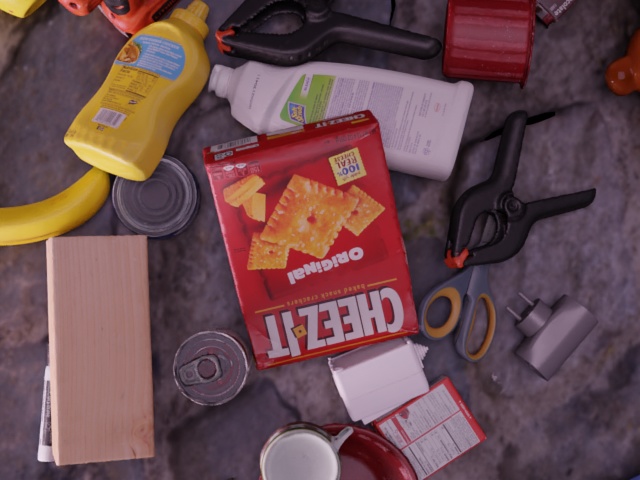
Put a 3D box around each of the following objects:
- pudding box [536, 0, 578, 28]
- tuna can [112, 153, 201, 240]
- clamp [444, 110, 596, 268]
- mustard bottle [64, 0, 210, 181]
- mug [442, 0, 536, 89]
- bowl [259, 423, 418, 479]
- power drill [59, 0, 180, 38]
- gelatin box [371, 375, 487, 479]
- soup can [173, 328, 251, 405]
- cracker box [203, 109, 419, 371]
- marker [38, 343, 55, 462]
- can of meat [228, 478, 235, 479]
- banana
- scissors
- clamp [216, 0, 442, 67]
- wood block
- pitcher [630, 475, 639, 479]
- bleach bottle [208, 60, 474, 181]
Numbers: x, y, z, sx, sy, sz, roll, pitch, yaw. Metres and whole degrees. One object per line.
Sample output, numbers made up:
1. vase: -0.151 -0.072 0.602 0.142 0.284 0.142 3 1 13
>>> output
1. pudding box: 0.240 -0.284 1.070 0.090 0.039 0.113 45 87 1
2. tuna can: -0.162 -0.043 1.056 0.086 0.034 0.086 0 88 -1
3. clamp: 0.179 -0.043 1.045 0.171 0.039 0.120 -36 89 -17
4. mustard bottle: -0.161 -0.154 1.035 0.096 0.058 0.191 19 72 30
5. mug: 0.163 -0.209 1.040 0.081 0.093 0.117 5 96 4
6. bowl: 0.017 0.256 1.035 0.162 0.055 0.162 0 87 -1
7. power drill: -0.158 -0.267 0.989 0.184 0.187 0.057 -41 88 -1
8. gelatin box: 0.107 0.188 1.053 0.089 0.030 0.073 -33 90 -3
9. soup can: -0.100 0.118 1.016 0.068 0.102 0.068 0 88 -1
10. cracker box: -0.007 0.001 1.006 0.164 0.072 0.214 -13 108 -1
11. marker: -0.264 0.157 1.053 0.020 0.020 0.121 4 87 -1
12. can of meat: -0.105 0.291 1.032 0.084 0.057 0.102 -22 89 -4
13. banana: -0.289 -0.030 1.054 0.197 0.037 0.069 -19 71 -3
14. scissors: 0.144 0.019 1.056 0.096 0.016 0.202 5 87 -24
15. clamp: -0.001 -0.230 1.043 0.210 0.036 0.164 -12 66 -4
16. wood block: -0.209 0.100 1.013 0.090 0.090 0.206 -2 88 -17
17. pitcher: 0.313 0.297 1.012 0.243 0.145 0.149 -23 76 2
18. bleach bottle: 0.017 -0.135 1.050 0.251 0.068 0.102 15 84 2
